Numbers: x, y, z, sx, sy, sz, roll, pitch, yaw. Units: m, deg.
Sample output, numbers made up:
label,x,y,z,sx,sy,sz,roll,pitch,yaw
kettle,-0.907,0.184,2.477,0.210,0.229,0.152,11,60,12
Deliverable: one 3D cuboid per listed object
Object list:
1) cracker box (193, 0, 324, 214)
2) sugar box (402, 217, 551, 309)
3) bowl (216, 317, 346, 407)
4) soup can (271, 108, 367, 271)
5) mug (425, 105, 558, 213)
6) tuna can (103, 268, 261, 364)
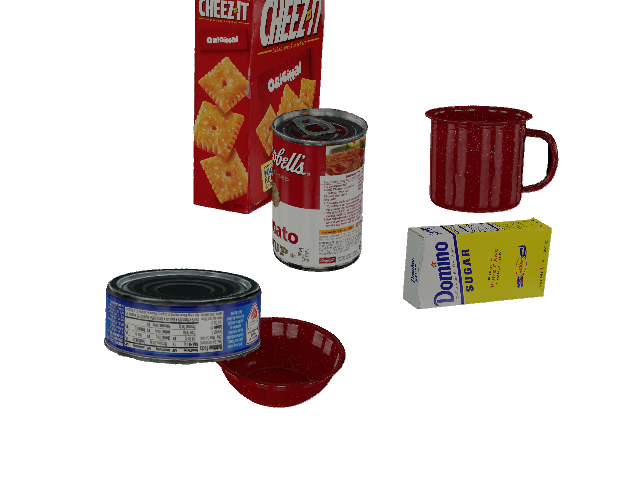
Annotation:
label,x,y,z,sx,sy,sz,roll,pitch,yaw
cracker box,-0.057,-0.150,1.058,0.072,0.214,0.164,11,20,21
sugar box,0.188,0.027,1.281,0.176,0.093,0.048,-6,20,-23
bowl,-0.051,0.154,1.291,0.162,0.055,0.162,3,25,-2
soup can,-0.001,-0.037,0.774,0.068,0.102,0.068,1,27,-1
mug,0.150,-0.071,0.940,0.117,0.081,0.093,4,16,13
tuna can,-0.075,0.039,0.584,0.086,0.034,0.086,2,10,-1
